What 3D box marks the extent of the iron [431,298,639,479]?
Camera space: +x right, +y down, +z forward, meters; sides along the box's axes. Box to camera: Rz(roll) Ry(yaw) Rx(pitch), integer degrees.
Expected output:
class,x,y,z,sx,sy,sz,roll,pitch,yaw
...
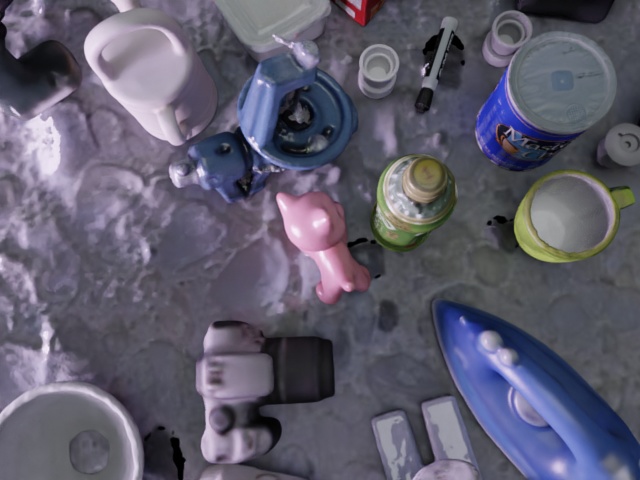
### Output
class,x,y,z,sx,sy,sz,roll,pitch,yaw
iron,0.211,0.153,0.566,0.119,0.141,0.258,-43,83,-4

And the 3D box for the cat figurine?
class,x,y,z,sx,sy,sz,roll,pitch,yaw
cat figurine,0.006,0.002,0.606,0.067,0.118,0.128,-27,82,-2

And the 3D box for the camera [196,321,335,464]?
class,x,y,z,sx,sy,sz,roll,pitch,yaw
camera,-0.053,0.154,0.595,0.136,0.101,0.143,-3,82,1

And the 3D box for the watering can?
class,x,y,z,sx,sy,sz,roll,pitch,yaw
watering can,-0.182,-0.187,0.599,0.101,0.194,0.173,-42,83,-4

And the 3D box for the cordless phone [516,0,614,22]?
class,x,y,z,sx,sy,sz,roll,pitch,yaw
cordless phone,0.291,-0.322,0.609,0.147,0.185,0.094,3,82,3

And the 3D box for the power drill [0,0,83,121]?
class,x,y,z,sx,sy,sz,roll,pitch,yaw
power drill,-0.343,-0.212,0.601,0.229,0.208,0.075,-36,82,-3

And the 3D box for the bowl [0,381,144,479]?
class,x,y,z,sx,sy,sz,roll,pitch,yaw
bowl,-0.257,0.230,0.603,0.167,0.075,0.167,0,82,2

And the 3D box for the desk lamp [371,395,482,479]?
class,x,y,z,sx,sy,sz,roll,pitch,yaw
desk lamp,0.120,0.264,0.517,0.118,0.213,0.203,-17,82,0

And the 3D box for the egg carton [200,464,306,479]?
class,x,y,z,sx,sy,sz,roll,pitch,yaw
egg carton,-0.059,0.294,0.591,0.150,0.069,0.107,9,82,3

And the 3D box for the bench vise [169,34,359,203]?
class,x,y,z,sx,sy,sz,roll,pitch,yaw
bench vise,-0.051,-0.106,0.571,0.207,0.220,0.121,-45,83,-4
